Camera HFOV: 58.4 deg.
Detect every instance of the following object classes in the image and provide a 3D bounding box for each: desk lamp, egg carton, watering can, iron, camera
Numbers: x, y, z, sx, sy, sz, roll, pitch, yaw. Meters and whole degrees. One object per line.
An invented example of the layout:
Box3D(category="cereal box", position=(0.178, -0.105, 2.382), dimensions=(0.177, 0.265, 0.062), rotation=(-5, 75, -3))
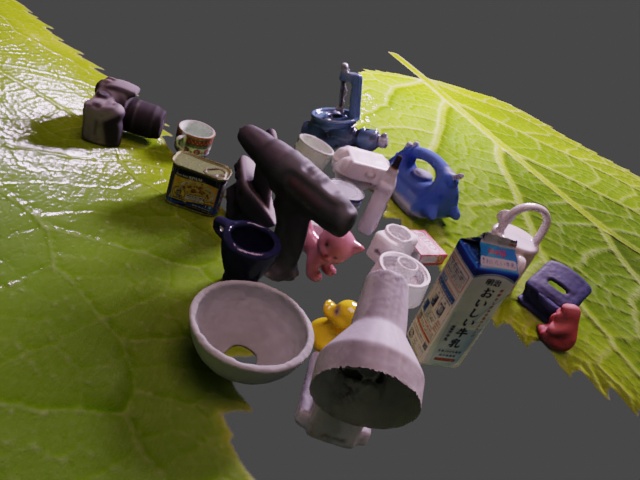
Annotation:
Box3D(category="desk lamp", position=(0.045, 0.151, 0.681), dimensions=(0.118, 0.213, 0.203), rotation=(21, 31, -4))
Box3D(category="egg carton", position=(0.100, -0.163, 1.337), dimensions=(0.151, 0.069, 0.107), rotation=(11, 33, -19))
Box3D(category="watering can", position=(0.381, 0.004, 1.145), dimensions=(0.101, 0.194, 0.172), rotation=(6, 35, -26))
Box3D(category="iron", position=(0.234, -0.155, 1.343), dimensions=(0.119, 0.141, 0.257), rotation=(-2, 39, -35))
Box3D(category="camera", position=(-0.378, -0.250, 1.126), dimensions=(0.137, 0.101, 0.143), rotation=(17, 32, -11))

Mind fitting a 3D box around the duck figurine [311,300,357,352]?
Box3D(category="duck figurine", position=(0.038, 0.130, 0.833), dimensions=(0.104, 0.086, 0.078), rotation=(34, 33, 17))

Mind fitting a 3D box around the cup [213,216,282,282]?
Box3D(category="cup", position=(-0.125, 0.025, 0.877), dimensions=(0.117, 0.095, 0.092), rotation=(33, 32, 15))

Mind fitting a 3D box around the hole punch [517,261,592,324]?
Box3D(category="hole punch", position=(0.470, 0.107, 1.146), dimensions=(0.108, 0.091, 0.101), rotation=(41, 35, 27))

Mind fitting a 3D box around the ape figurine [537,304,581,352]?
Box3D(category="ape figurine", position=(0.447, 0.155, 1.057), dimensions=(0.078, 0.092, 0.076), rotation=(-7, 42, -40))

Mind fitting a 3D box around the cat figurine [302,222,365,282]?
Box3D(category="cat figurine", position=(0.009, 0.003, 0.976), dimensions=(0.067, 0.118, 0.127), rotation=(-15, 48, -46))

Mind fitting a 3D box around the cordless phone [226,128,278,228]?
Box3D(category="cordless phone", position=(-0.105, -0.128, 1.037), dimensions=(0.094, 0.185, 0.147), rotation=(9, 34, -22))

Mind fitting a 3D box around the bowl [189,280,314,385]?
Box3D(category="bowl", position=(-0.096, 0.132, 0.752), dimensions=(0.167, 0.075, 0.167), rotation=(17, 32, -10))

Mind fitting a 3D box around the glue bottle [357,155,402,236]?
Box3D(category="glue bottle", position=(0.126, -0.094, 1.148), dimensions=(0.037, 0.173, 0.078), rotation=(25, 31, 4))

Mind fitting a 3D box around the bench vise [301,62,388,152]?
Box3D(category="bench vise", position=(0.078, -0.306, 1.395), dimensions=(0.207, 0.219, 0.121), rotation=(17, 32, -10))

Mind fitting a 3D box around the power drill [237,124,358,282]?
Box3D(category="power drill", position=(-0.061, -0.047, 0.919), dimensions=(0.229, 0.208, 0.076), rotation=(30, 32, 12))
